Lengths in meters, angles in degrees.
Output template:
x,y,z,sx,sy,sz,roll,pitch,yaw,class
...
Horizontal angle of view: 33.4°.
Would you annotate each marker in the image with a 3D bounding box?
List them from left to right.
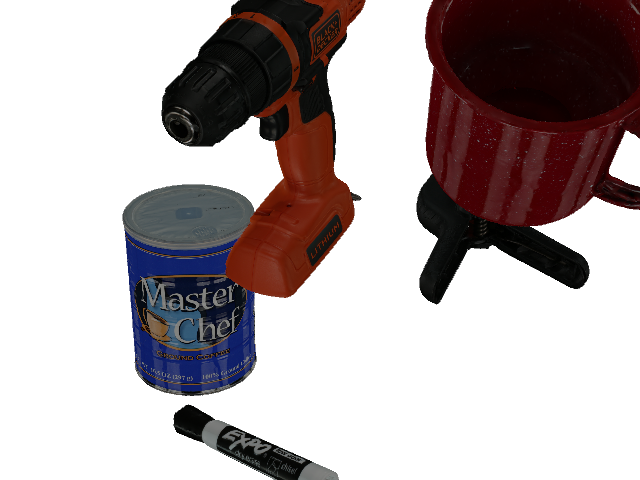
x,y,z,sx,sy,sz,roll,pitch,yaw,class
-0.041,0.122,0.622,0.121,0.020,0.020,16,10,37,marker

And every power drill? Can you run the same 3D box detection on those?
x,y,z,sx,sy,sz,roll,pitch,yaw,class
-0.027,-0.058,0.644,0.057,0.188,0.184,21,45,22,power drill

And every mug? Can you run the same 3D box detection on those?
x,y,z,sx,sy,sz,roll,pitch,yaw,class
0.096,-0.053,0.440,0.117,0.093,0.081,33,-25,18,mug

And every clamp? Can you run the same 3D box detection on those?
x,y,z,sx,sy,sz,roll,pitch,yaw,class
0.128,-0.010,0.799,0.120,0.039,0.171,4,36,-3,clamp

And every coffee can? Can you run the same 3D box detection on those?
x,y,z,sx,sy,sz,roll,pitch,yaw,class
-0.104,0.039,0.864,0.103,0.140,0.103,1,28,-1,coffee can
